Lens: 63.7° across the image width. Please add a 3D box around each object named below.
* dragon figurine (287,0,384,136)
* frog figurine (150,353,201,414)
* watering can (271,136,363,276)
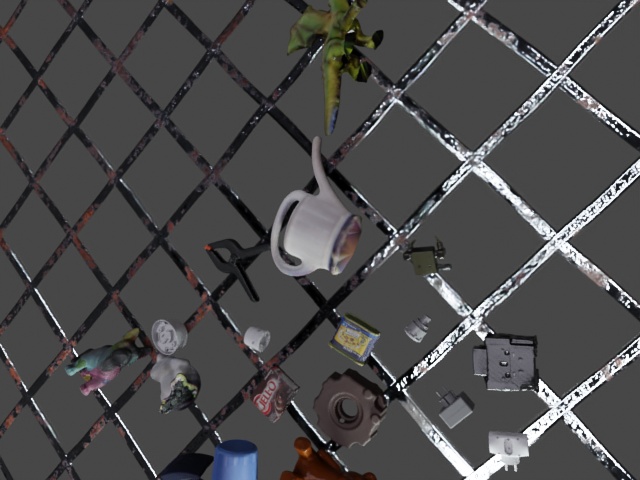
[{"bbox_3d":[0.013,-0.483,1.287,0.245,0.121,0.408,27,97,39],"label":"dragon figurine"},{"bbox_3d":[-0.402,0.387,1.423,0.161,0.122,0.136,31,113,57],"label":"frog figurine"},{"bbox_3d":[0.004,-0.063,1.252,0.226,0.104,0.346,24,97,21],"label":"watering can"}]
